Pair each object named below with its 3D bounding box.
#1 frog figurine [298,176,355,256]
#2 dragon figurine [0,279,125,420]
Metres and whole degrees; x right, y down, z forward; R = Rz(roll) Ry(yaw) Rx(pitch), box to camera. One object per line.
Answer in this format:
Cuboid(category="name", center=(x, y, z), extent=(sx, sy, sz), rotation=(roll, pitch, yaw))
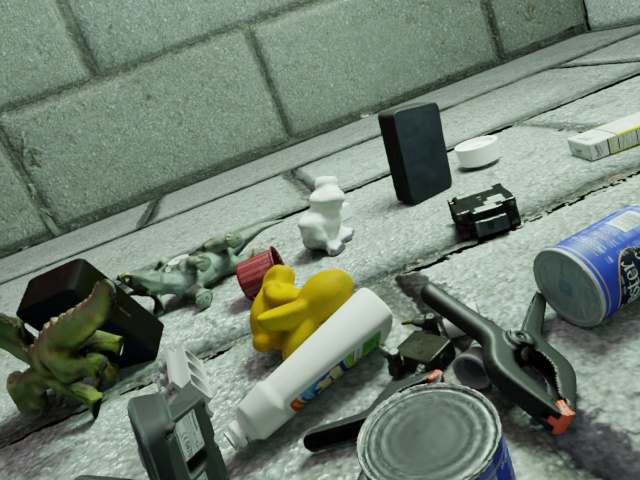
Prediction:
Cuboid(category="frog figurine", center=(0.003, -0.058, 1.144), extent=(0.122, 0.157, 0.139), rotation=(-3, 24, 48))
Cuboid(category="dragon figurine", center=(-0.433, 0.159, 0.796), extent=(0.242, 0.401, 0.125), rotation=(18, 37, -4))
